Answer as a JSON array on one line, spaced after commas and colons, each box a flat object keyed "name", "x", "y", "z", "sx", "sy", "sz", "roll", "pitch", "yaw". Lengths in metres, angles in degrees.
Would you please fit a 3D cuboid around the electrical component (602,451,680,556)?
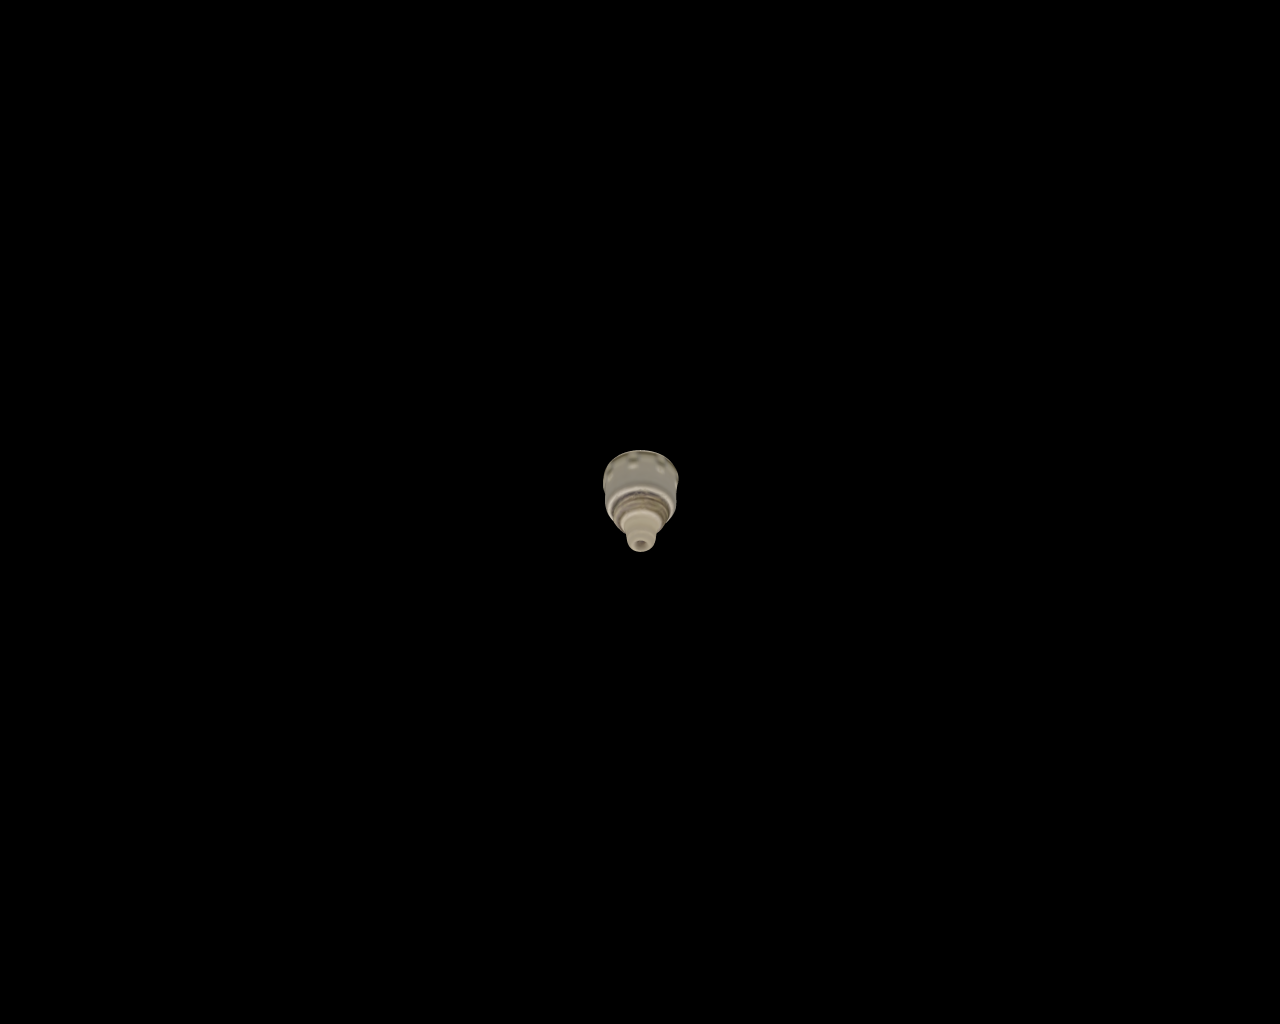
[{"name": "electrical component", "x": 0.001, "y": -0.003, "z": 0.650, "sx": 0.048, "sy": 0.062, "sz": 0.048, "roll": 0, "pitch": -42, "yaw": 0}]
